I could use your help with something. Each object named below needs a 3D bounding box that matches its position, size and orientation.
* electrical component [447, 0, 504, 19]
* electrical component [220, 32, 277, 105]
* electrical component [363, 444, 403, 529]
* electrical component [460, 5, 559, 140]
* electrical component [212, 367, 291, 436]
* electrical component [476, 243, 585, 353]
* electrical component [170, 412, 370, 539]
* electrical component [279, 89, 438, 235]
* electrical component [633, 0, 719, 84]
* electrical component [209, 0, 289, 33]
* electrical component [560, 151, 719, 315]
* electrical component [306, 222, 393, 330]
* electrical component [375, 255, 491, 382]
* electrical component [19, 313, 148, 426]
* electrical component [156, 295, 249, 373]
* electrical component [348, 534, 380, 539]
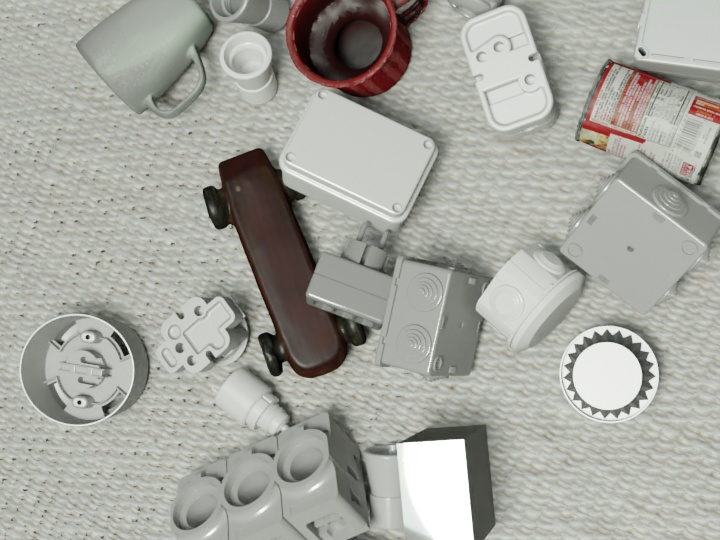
[{"bbox_3d":[0.102,-0.237,0.881,0.048,0.048,0.062,28,89,15],"label":"electrical component"},{"bbox_3d":[-0.092,-0.170,0.922,0.044,0.065,0.044,-1,74,4],"label":"electrical component"},{"bbox_3d":[0.025,0.181,0.891,0.044,0.044,0.065,0,93,16],"label":"electrical component"},{"bbox_3d":[0.121,-0.156,0.864,0.054,0.059,0.095,-19,83,15],"label":"electrical component"},{"bbox_3d":[-0.089,0.118,0.925,0.078,0.040,0.040,36,98,14],"label":"electrical component"},{"bbox_3d":[0.134,0.022,0.845,0.051,0.080,0.080,43,99,19],"label":"electrical component"},{"bbox_3d":[-0.076,0.190,0.886,0.150,0.061,0.089,-26,39,14],"label":"electrical component"},{"bbox_3d":[-0.002,-0.088,0.878,0.113,0.057,0.078,26,78,3],"label":"electrical component"},{"bbox_3d":[0.263,-0.179,0.824,0.096,0.061,0.061,11,91,16],"label":"electrical component"},{"bbox_3d":[-0.092,-0.227,0.924,0.044,0.065,0.044,-2,86,34],"label":"electrical component"},{"bbox_3d":[0.212,-0.026,0.816,0.100,0.048,0.099,39,132,8],"label":"electrical component"},{"bbox_3d":[0.000,0.000,0.868,0.066,0.047,0.076,21,80,1],"label":"electrical component"},{"bbox_3d":[0.061,0.039,0.856,0.048,0.100,0.099,13,92,29],"label":"electrical component"},{"bbox_3d":[-0.242,0.088,0.958,0.099,0.064,0.099,0,88,16],"label":"electrical component"},{"bbox_3d":[-0.130,0.055,0.930,0.078,0.057,0.058,-40,77,11],"label":"electrical component"},{"bbox_3d":[0.035,0.280,0.873,0.150,0.062,0.089,15,92,16],"label":"electrical component"}]
